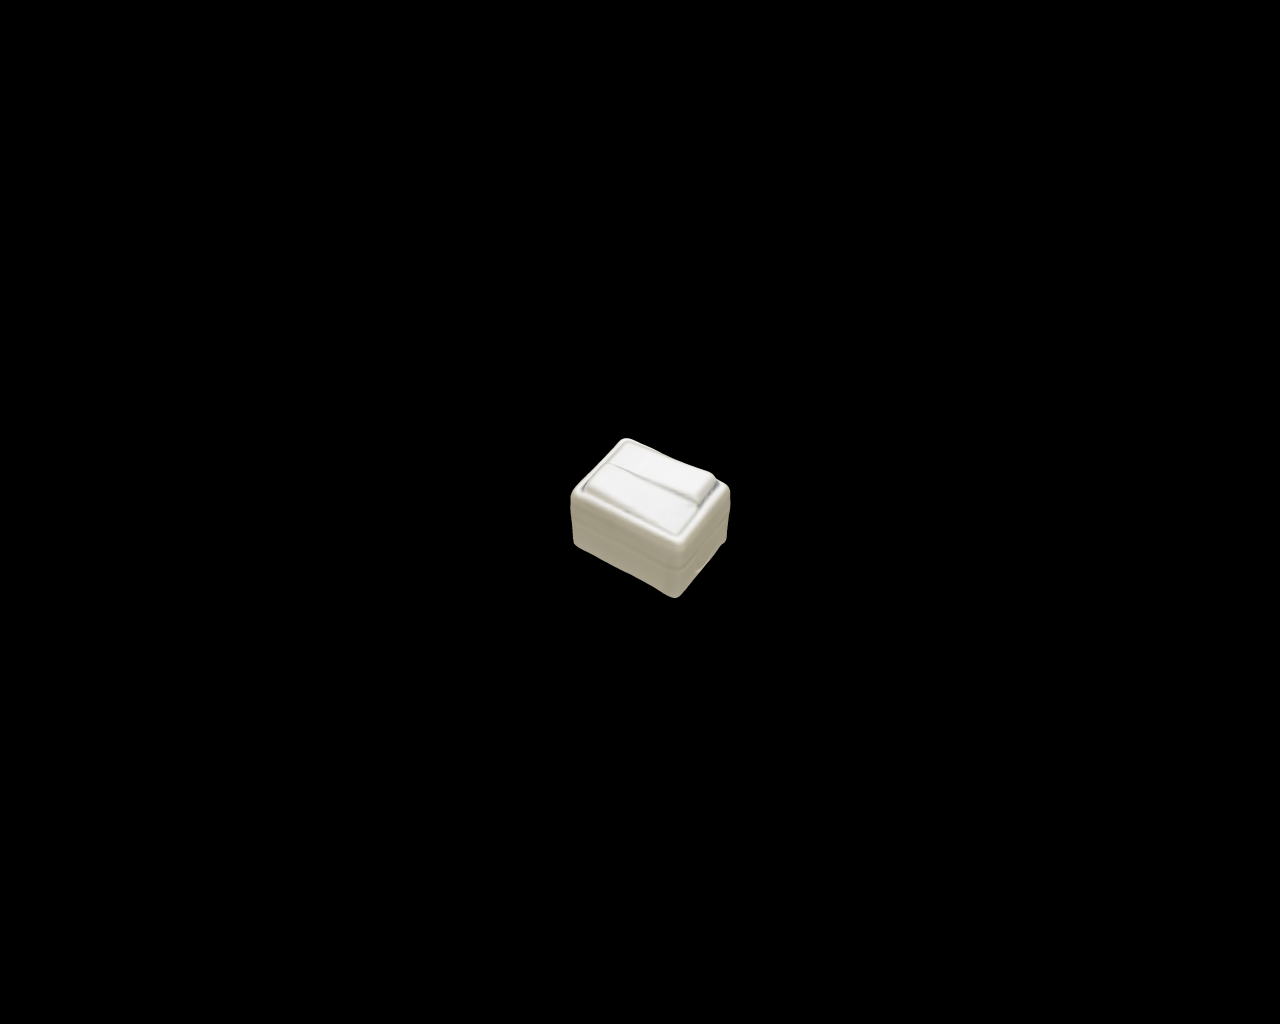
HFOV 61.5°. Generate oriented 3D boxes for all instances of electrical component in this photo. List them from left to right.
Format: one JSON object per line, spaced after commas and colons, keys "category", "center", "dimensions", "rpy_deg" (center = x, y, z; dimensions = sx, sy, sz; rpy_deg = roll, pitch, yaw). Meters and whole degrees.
{"category": "electrical component", "center": [0.001, -0.003, 0.650], "dimensions": [0.096, 0.061, 0.062], "rpy_deg": [27, 53, 22]}
